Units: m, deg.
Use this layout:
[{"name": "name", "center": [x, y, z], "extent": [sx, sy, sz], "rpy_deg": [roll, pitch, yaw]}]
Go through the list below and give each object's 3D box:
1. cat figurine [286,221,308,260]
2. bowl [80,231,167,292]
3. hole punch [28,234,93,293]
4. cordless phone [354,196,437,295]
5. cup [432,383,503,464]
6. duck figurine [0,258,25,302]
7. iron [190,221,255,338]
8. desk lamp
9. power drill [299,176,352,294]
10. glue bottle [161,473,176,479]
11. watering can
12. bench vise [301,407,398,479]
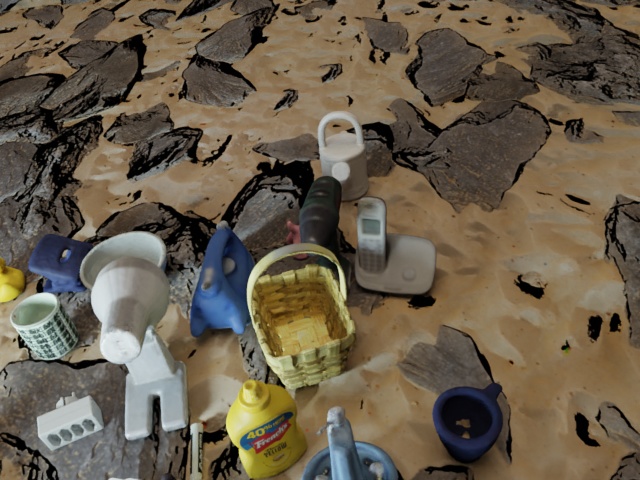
[{"name": "cat figurine", "center": [-0.010, -0.040, 1.131], "extent": [0.128, 0.118, 0.067], "rpy_deg": [-25, 45, -17]}, {"name": "bowl", "center": [-0.370, 0.063, 1.113], "extent": [0.167, 0.075, 0.167], "rpy_deg": [-5, 43, 5]}, {"name": "hole punch", "center": [-0.508, 0.043, 1.146], "extent": [0.101, 0.091, 0.108], "rpy_deg": [-4, 43, 5]}, {"name": "cordless phone", "center": [0.131, 0.007, 1.008], "extent": [0.147, 0.185, 0.094], "rpy_deg": [3, 44, 13]}, {"name": "cup", "center": [0.210, 0.257, 0.794], "extent": [0.118, 0.095, 0.091], "rpy_deg": [-36, 49, -26]}, {"name": "duck figurine", "center": [-0.645, 0.068, 1.145], "extent": [0.078, 0.086, 0.104], "rpy_deg": [-33, 48, -24]}, {"name": "iron", "center": [-0.179, 0.047, 1.048], "extent": [0.118, 0.142, 0.258], "rpy_deg": [-5, 43, 4]}, {"name": "desk lamp", "center": [-0.279, 0.161, 0.890], "extent": [0.118, 0.214, 0.203], "rpy_deg": [-14, 43, -5]}, {"name": "power drill", "center": [0.009, 0.004, 1.014], "extent": [0.075, 0.209, 0.229], "rpy_deg": [-2, 43, 7]}, {"name": "glue bottle", "center": [-0.166, 0.334, 0.716], "extent": [0.078, 0.173, 0.037], "rpy_deg": [-30, 47, -21]}, {"name": "watering can", "center": [0.051, -0.182, 1.216], "extent": [0.101, 0.194, 0.172], "rpy_deg": [-18, 43, -9]}, {"name": "bench vise", "center": [0.051, 0.307, 0.675], "extent": [0.122, 0.220, 0.206], "rpy_deg": [-24, 45, -15]}]
